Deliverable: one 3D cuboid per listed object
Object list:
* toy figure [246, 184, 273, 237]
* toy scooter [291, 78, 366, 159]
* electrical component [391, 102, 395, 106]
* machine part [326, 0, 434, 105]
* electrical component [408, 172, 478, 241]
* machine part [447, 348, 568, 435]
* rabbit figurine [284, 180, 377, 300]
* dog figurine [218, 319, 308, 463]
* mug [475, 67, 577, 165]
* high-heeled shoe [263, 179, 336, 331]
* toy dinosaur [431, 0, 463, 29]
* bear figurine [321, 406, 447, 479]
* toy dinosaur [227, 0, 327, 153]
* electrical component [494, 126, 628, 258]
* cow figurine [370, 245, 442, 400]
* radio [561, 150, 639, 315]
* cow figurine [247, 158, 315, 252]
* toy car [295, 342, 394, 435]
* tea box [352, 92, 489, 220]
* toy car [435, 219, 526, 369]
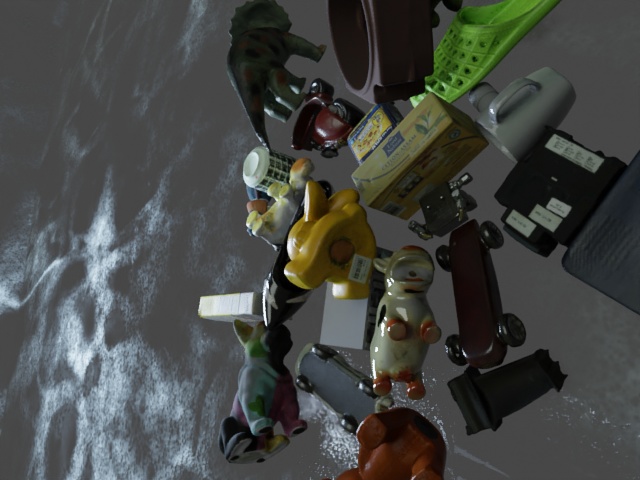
[{"bbox_3d":[-0.121,-0.080,1.071,0.058,0.064,0.154,-15,65,28],"label":"toy figure"},{"bbox_3d":[0.004,-0.202,0.965,0.135,0.075,0.184,-56,40,18],"label":"toy scooter"},{"bbox_3d":[0.111,-0.292,0.896,0.075,0.047,0.119,30,100,48],"label":"electrical component"},{"bbox_3d":[0.075,-0.301,0.748,0.201,0.087,0.201,-122,20,-60],"label":"machine part"},{"bbox_3d":[0.171,-0.041,0.746,0.102,0.045,0.078,-32,57,38],"label":"electrical component"},{"bbox_3d":[0.215,0.172,0.626,0.139,0.039,0.084,-36,56,35],"label":"machine part"},{"bbox_3d":[-0.002,-0.002,0.779,0.173,0.122,0.162,-175,93,-68],"label":"rabbit figurine"},{"bbox_3d":[-0.108,0.243,0.918,0.191,0.108,0.219,-47,42,31],"label":"dog figurine"},{"bbox_3d":[0.251,-0.162,0.657,0.107,0.109,0.081,-44,47,12],"label":"mug"},{"bbox_3d":[-0.030,0.022,0.880,0.145,0.086,0.249,116,172,-65],"label":"high-heeled shoe"},{"bbox_3d":[0.198,-0.424,0.726,0.471,0.198,0.105,-55,42,31],"label":"toy dinosaur"},{"bbox_3d":[0.068,0.306,0.681,0.120,0.132,0.196,44,105,19],"label":"bear figurine"},{"bbox_3d":[-0.109,-0.327,1.002,0.131,0.192,0.405,-53,14,37],"label":"toy dinosaur"},{"bbox_3d":[0.275,-0.050,0.624,0.134,0.058,0.115,-58,41,18],"label":"electrical component"},{"bbox_3d":[0.111,0.096,0.707,0.127,0.085,0.194,-98,12,-63],"label":"cow figurine"},{"bbox_3d":[0.358,-0.030,0.514,0.131,0.073,0.229,46,113,45],"label":"radio"},{"bbox_3d":[-0.049,-0.062,0.975,0.167,0.098,0.068,-53,33,-3],"label":"cow figurine"},{"bbox_3d":[0.032,0.220,0.805,0.202,0.056,0.073,27,92,48],"label":"toy car"},{"bbox_3d":[0.140,-0.114,0.765,0.169,0.098,0.068,-45,49,27],"label":"tea box"},{"bbox_3d":[0.196,0.063,0.665,0.089,0.053,0.202,-38,35,39],"label":"toy car"}]
